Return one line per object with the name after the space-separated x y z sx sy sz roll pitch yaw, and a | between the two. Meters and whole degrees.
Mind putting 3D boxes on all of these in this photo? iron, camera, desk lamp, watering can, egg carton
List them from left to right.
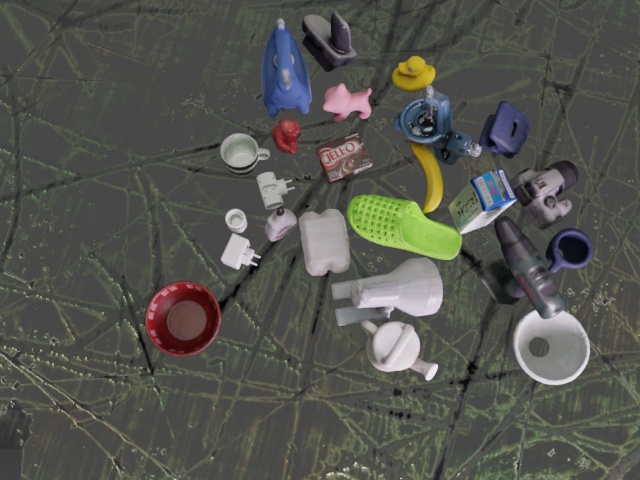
-0.087 -0.430 1.355 0.118 0.141 0.258 -7 77 -4 | iron
0.012 0.005 1.294 0.107 0.069 0.150 -9 77 -5 | egg carton
0.135 0.115 1.201 0.203 0.213 0.118 -9 77 -5 | desk lamp
0.163 0.223 1.187 0.173 0.194 0.101 15 76 1 | watering can
0.543 -0.120 1.334 0.137 0.101 0.143 -29 80 -9 | camera

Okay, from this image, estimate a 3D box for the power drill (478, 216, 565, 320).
0.418 0.069 1.228 0.076 0.208 0.229 -32 80 -9 | power drill

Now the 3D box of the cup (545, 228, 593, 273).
0.546 0.037 1.300 0.091 0.095 0.118 43 79 7 | cup

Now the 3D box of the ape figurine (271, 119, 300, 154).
-0.077 -0.252 1.339 0.076 0.092 0.078 40 78 7 | ape figurine

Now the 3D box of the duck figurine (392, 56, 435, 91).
0.233 -0.414 1.395 0.104 0.086 0.077 -4 77 -4 | duck figurine

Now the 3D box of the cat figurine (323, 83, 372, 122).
0.062 -0.332 1.351 0.128 0.118 0.067 -13 78 -6 | cat figurine

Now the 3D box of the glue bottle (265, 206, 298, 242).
-0.086 -0.043 1.248 0.078 0.173 0.037 -34 80 -9 | glue bottle

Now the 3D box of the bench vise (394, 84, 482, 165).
0.279 -0.271 1.295 0.207 0.220 0.121 14 76 1 | bench vise

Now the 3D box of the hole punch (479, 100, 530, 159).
0.448 -0.264 1.368 0.101 0.091 0.109 21 77 2 | hole punch

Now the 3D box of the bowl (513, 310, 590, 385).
0.495 0.233 1.262 0.167 0.075 0.167 1 77 -3 | bowl

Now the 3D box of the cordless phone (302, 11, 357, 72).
0.023 -0.501 1.354 0.094 0.185 0.147 -42 82 -11 | cordless phone
